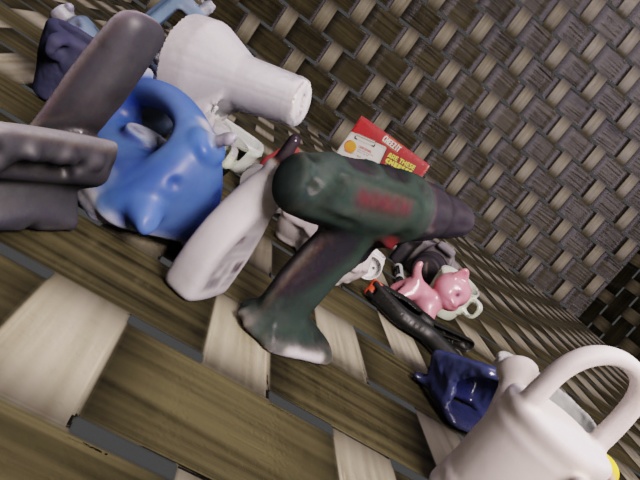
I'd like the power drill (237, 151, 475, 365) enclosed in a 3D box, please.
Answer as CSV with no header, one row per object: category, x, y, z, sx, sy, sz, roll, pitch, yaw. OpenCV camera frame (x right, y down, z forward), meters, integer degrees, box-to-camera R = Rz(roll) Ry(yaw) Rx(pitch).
power drill,0.027,0.016,0.549,0.231,0.208,0.075,24,18,-43

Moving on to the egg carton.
egg carton,0.008,0.003,0.856,0.150,0.069,0.107,40,13,15

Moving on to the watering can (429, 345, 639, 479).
watering can,0.184,0.162,0.478,0.101,0.194,0.172,27,16,-35

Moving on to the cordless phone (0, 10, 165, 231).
cordless phone,-0.202,-0.102,0.423,0.094,0.185,0.148,38,13,8

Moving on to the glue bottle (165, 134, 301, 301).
glue bottle,-0.068,-0.022,0.516,0.037,0.173,0.078,40,13,15

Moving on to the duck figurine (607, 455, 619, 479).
duck figurine,0.277,0.259,0.619,0.104,0.086,0.078,45,15,33

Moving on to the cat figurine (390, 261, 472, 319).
cat figurine,0.195,0.083,0.952,0.128,0.117,0.067,32,13,-17

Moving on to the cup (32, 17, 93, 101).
cup,-0.317,-0.211,0.707,0.092,0.095,0.118,35,13,-6

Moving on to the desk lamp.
desk lamp,-0.120,-0.138,0.697,0.203,0.213,0.118,39,13,12

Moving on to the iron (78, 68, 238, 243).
iron,-0.181,-0.105,0.586,0.257,0.141,0.119,45,15,33

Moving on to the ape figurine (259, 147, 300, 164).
ape figurine,-0.074,-0.153,1.142,0.076,0.092,0.078,36,13,-1

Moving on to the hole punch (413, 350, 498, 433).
hole punch,0.184,0.170,0.681,0.109,0.091,0.101,28,15,-31

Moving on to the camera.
camera,0.227,0.041,1.220,0.143,0.100,0.137,39,13,13

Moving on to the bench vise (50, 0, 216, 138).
bench vise,-0.258,-0.272,0.797,0.208,0.219,0.121,27,16,-36

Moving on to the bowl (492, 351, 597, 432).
bowl,0.283,0.230,0.761,0.168,0.074,0.167,34,13,-9
